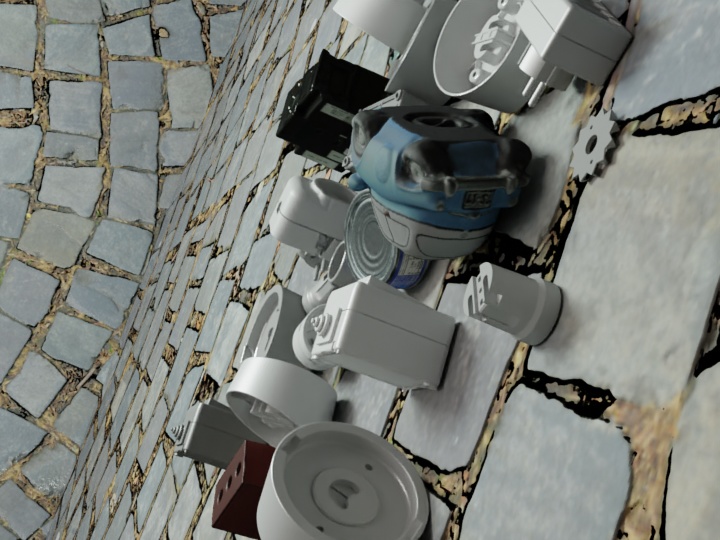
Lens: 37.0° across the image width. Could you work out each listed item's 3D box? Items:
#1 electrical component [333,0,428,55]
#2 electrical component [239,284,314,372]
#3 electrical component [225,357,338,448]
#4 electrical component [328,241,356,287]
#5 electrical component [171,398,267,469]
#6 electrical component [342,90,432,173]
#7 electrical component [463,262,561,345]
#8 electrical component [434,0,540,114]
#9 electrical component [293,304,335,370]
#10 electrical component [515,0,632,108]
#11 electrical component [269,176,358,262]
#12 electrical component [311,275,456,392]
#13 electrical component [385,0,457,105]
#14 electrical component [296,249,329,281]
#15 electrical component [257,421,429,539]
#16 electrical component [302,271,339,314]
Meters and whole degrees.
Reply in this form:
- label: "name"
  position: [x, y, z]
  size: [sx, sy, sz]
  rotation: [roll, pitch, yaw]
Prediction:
- label: "electrical component"
  position: [0.035, -0.254, 1.054]
  size: [0.060, 0.108, 0.108]
  rotation: [-58, 19, 14]
- label: "electrical component"
  position: [-0.071, 0.075, 1.061]
  size: [0.108, 0.060, 0.108]
  rotation: [-57, 20, 35]
- label: "electrical component"
  position: [-0.069, 0.120, 0.942]
  size: [0.099, 0.099, 0.064]
  rotation: [-36, 30, 61]
- label: "electrical component"
  position: [0.000, 0.000, 0.952]
  size: [0.040, 0.046, 0.040]
  rotation: [-57, 20, 34]
- label: "electrical component"
  position: [-0.150, 0.173, 1.126]
  size: [0.062, 0.096, 0.061]
  rotation: [-31, 40, 66]
- label: "electrical component"
  position: [0.038, -0.114, 0.957]
  size: [0.096, 0.061, 0.061]
  rotation: [-11, 59, 62]
- label: "electrical component"
  position: [0.090, 0.019, 0.642]
  size: [0.040, 0.046, 0.040]
  rotation: [-58, 19, 34]
- label: "electrical component"
  position: [0.104, -0.167, 0.795]
  size: [0.099, 0.064, 0.099]
  rotation: [-57, 20, 34]
- label: "electrical component"
  position: [-0.031, 0.062, 0.962]
  size: [0.047, 0.055, 0.055]
  rotation: [141, 147, -66]
- label: "electrical component"
  position: [0.130, -0.144, 0.713]
  size: [0.075, 0.047, 0.083]
  rotation: [-61, 18, 25]
- label: "electrical component"
  position: [-0.031, -0.048, 1.020]
  size: [0.059, 0.095, 0.053]
  rotation: [-63, 18, 20]
- label: "electrical component"
  position: [0.012, 0.043, 0.772]
  size: [0.062, 0.096, 0.061]
  rotation: [-23, 48, 68]
- label: "electrical component"
  position: [0.063, -0.196, 0.958]
  size: [0.099, 0.064, 0.099]
  rotation: [-57, 20, 35]
- label: "electrical component"
  position: [-0.035, -0.026, 1.097]
  size: [0.077, 0.044, 0.079]
  rotation: [-46, 28, 53]
- label: "electrical component"
  position: [-0.016, 0.160, 0.708]
  size: [0.108, 0.108, 0.060]
  rotation: [-91, 21, -52]
- label: "electrical component"
  position: [-0.027, 0.023, 1.024]
  size: [0.046, 0.040, 0.040]
  rotation: [-49, 25, 38]
